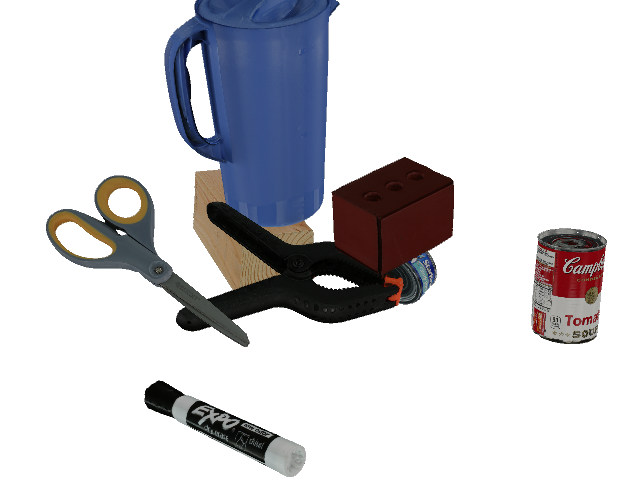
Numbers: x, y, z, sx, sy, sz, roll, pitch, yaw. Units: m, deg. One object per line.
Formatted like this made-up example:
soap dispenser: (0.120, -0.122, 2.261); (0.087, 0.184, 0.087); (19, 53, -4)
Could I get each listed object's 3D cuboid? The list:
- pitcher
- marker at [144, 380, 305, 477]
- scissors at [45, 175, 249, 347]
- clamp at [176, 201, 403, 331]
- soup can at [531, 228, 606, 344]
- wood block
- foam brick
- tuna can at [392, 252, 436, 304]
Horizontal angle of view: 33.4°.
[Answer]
pitcher: (-0.063, -0.135, 1.096); (0.149, 0.243, 0.145); (6, 35, 12)
marker: (-0.060, 0.108, 0.627); (0.121, 0.020, 0.020); (17, 10, 37)
scissors: (-0.124, 0.008, 0.848); (0.202, 0.096, 0.016); (21, -27, 16)
clamp: (-0.029, 0.041, 1.011); (0.210, 0.036, 0.164); (13, 45, 5)
soup can: (0.251, 0.046, 1.084); (0.068, 0.102, 0.068); (1, 17, 0)
wood block: (-0.089, -0.012, 1.349); (0.090, 0.090, 0.206); (-6, 28, -22)
foam brick: (0.054, -0.019, 0.790); (0.078, 0.051, 0.053); (-27, 40, -32)
tuna can: (0.088, 0.031, 1.225); (0.086, 0.086, 0.033); (0, 37, 47)
